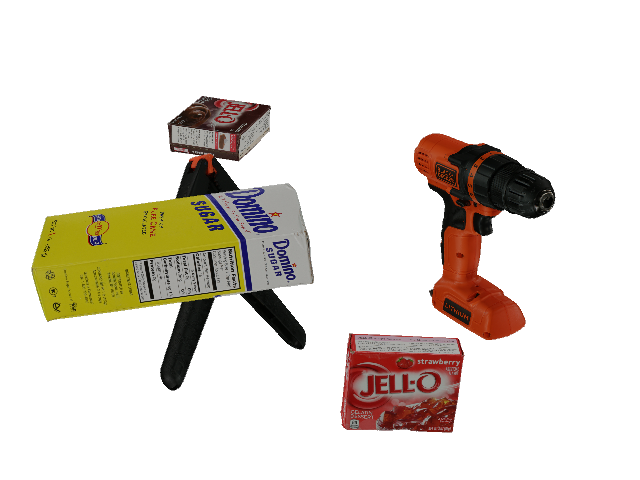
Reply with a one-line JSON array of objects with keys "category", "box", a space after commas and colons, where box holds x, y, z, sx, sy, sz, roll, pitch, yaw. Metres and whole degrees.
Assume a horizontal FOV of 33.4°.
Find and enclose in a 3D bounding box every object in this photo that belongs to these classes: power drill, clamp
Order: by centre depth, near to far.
[{"category": "clamp", "box": [-0.085, 0.025, 0.998, 0.164, 0.210, 0.036, -4, -1, -42]}, {"category": "power drill", "box": [0.161, -0.001, 1.043, 0.057, 0.188, 0.185, -16, 26, -24]}]

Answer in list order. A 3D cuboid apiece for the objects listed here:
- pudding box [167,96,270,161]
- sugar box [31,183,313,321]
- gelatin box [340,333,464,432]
[{"category": "pudding box", "box": [-0.117, -0.133, 1.258, 0.090, 0.039, 0.113, 8, 28, 13]}, {"category": "sugar box", "box": [-0.098, 0.005, 0.716, 0.176, 0.048, 0.093, -11, 25, -4]}, {"category": "gelatin box", "box": [0.063, 0.112, 0.833, 0.089, 0.073, 0.030, 2, 26, -3]}]
